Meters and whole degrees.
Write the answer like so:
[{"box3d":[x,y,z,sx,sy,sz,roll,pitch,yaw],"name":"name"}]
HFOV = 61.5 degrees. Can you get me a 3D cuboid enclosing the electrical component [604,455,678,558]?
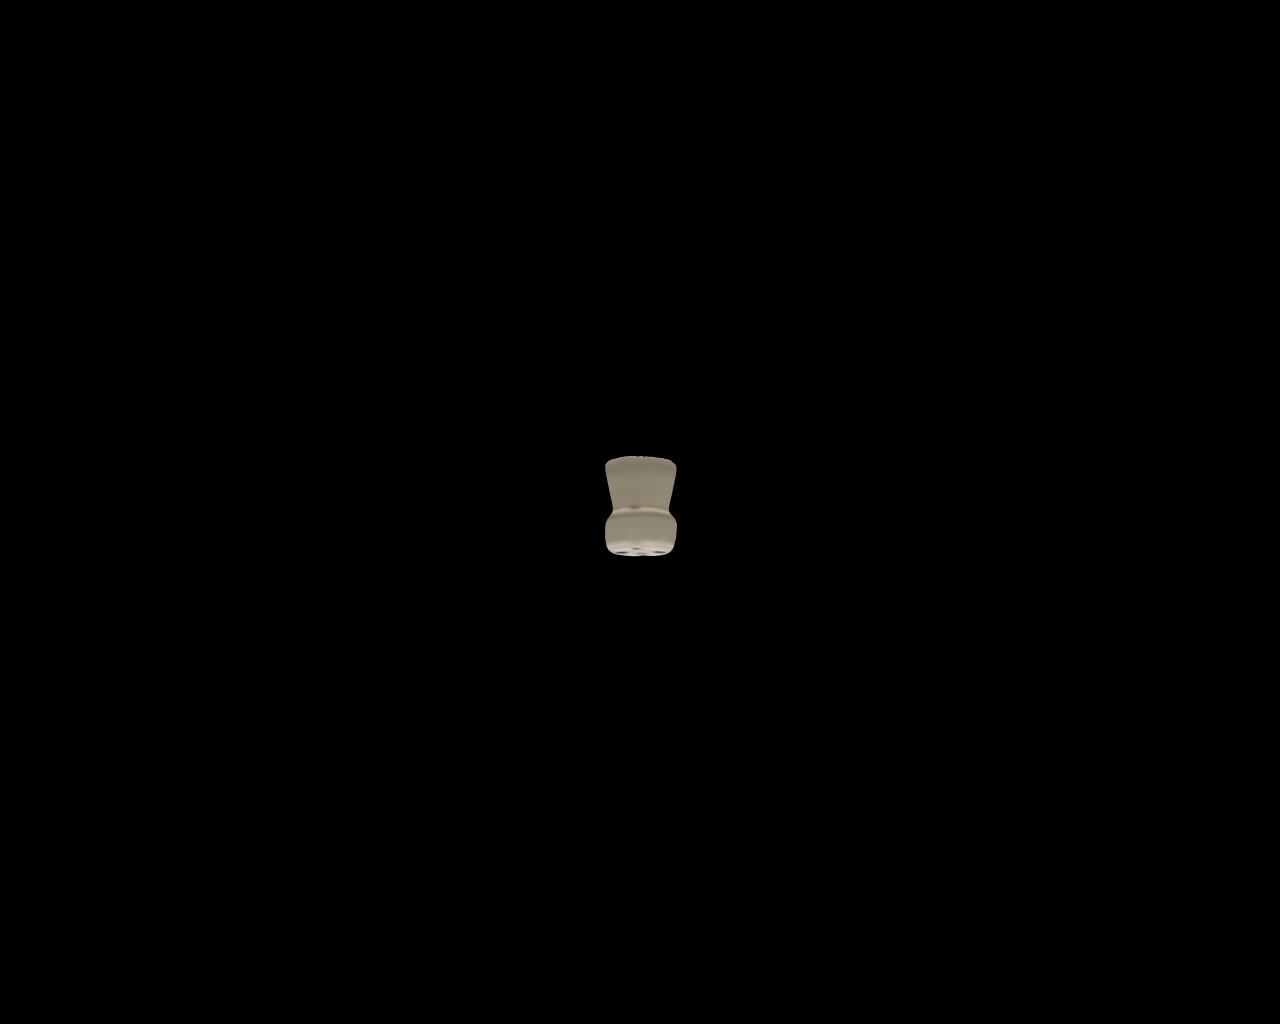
[{"box3d":[0.001,-0.003,0.650,0.045,0.055,0.045,0,-11,0],"name":"electrical component"}]
